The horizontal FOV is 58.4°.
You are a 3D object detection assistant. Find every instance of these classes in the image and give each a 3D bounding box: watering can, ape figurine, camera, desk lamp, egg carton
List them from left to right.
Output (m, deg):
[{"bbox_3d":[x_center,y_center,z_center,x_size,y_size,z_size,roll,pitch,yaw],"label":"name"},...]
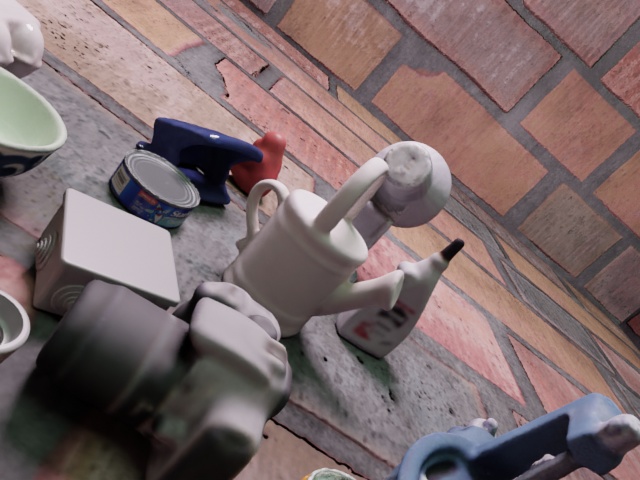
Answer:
[{"bbox_3d":[-0.340,-0.213,0.538,0.150,0.069,0.107,41,19,-4],"label":"egg carton"},{"bbox_3d":[-0.093,0.070,0.369,0.137,0.100,0.143,36,20,-17],"label":"camera"},{"bbox_3d":[-0.079,-0.111,0.791,0.078,0.092,0.076,23,27,-44],"label":"ape figurine"},{"bbox_3d":[0.006,0.002,0.563,0.173,0.194,0.101,38,20,-13],"label":"watering can"},{"bbox_3d":[0.073,-0.039,0.749,0.118,0.213,0.204,45,19,8],"label":"desk lamp"}]

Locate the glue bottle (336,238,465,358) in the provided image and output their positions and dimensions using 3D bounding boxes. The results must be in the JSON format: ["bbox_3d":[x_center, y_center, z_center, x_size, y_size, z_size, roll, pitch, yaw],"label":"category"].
[{"bbox_3d":[0.099,0.060,0.653,0.078,0.173,0.037,33,21,-26],"label":"glue bottle"}]

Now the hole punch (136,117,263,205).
[{"bbox_3d":[-0.138,-0.107,0.670,0.101,0.091,0.109,51,21,24],"label":"hole punch"}]

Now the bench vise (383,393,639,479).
[{"bbox_3d":[0.114,0.159,0.400,0.122,0.219,0.207,39,19,-9],"label":"bench vise"}]
